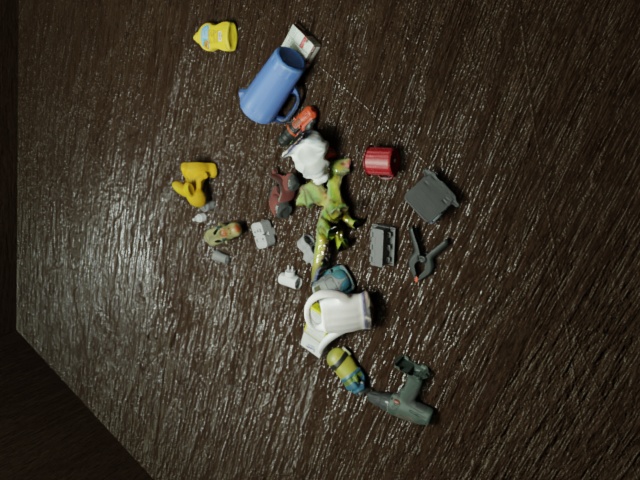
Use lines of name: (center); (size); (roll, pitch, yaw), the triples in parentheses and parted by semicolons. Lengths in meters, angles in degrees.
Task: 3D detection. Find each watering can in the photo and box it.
watering can: (0.068, 0.265, 1.681); (0.224, 0.106, 0.339); (-6, -43, 3)

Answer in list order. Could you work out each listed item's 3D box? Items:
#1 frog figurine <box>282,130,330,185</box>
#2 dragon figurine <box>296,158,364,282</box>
frog figurine: (-0.020, -0.256, 1.589); (0.135, 0.158, 0.125); (-42, 19, 24)
dragon figurine: (0.005, -0.085, 1.679); (0.122, 0.403, 0.247); (4, 37, -44)
